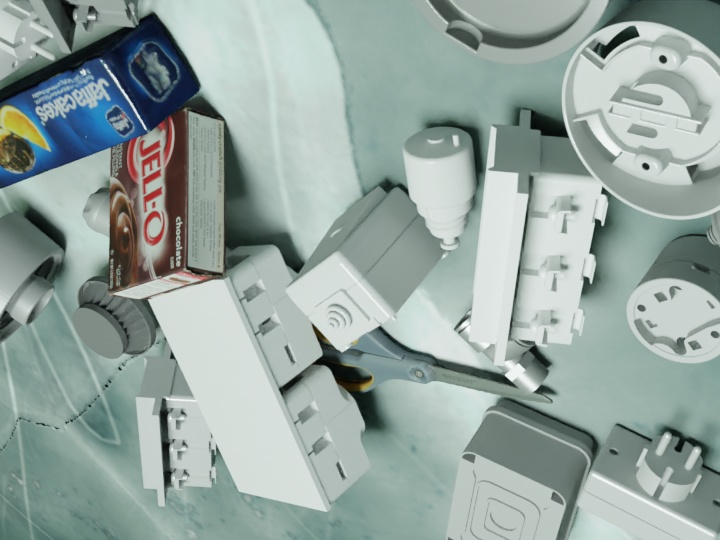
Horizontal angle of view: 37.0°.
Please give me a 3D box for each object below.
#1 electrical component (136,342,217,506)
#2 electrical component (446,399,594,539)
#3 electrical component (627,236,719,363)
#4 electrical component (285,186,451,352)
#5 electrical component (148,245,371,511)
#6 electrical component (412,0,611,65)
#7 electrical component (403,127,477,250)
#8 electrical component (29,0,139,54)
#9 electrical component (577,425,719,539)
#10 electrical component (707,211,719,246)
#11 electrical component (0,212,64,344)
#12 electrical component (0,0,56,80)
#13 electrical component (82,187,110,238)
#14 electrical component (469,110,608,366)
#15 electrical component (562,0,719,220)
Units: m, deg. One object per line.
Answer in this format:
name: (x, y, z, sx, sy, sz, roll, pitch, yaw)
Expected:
electrical component: (-0.151, 0.131, 0.906, 0.063, 0.078, 0.121, 4, 133, -3)
electrical component: (0.110, 0.153, 0.741, 0.078, 0.057, 0.113, 23, 135, 20)
electrical component: (0.178, 0.014, 0.581, 0.055, 0.047, 0.055, 20, 134, 22)
electrical component: (0.000, 0.000, 0.664, 0.061, 0.096, 0.062, 48, 138, -7)
electrical component: (-0.072, 0.075, 0.787, 0.105, 0.060, 0.186, -1, 117, 48)
electrical component: (0.077, -0.158, 0.501, 0.108, 0.060, 0.108, 20, 134, 22)
electrical component: (0.049, -0.047, 0.630, 0.040, 0.040, 0.078, 12, 130, 29)
electrical component: (-0.164, -0.186, 0.619, 0.063, 0.078, 0.121, 5, 166, 0)
electrical component: (0.190, 0.129, 0.669, 0.083, 0.047, 0.075, 26, 136, 17)
electrical component: (0.205, -0.032, 0.525, 0.043, 0.043, 0.081, 49, 138, -8)
electrical component: (-0.288, 0.013, 0.885, 0.060, 0.108, 0.108, 34, 138, -1)
electrical component: (-0.238, -0.168, 0.736, 0.076, 0.047, 0.083, 29, 137, 14)
electrical component: (-0.176, -0.036, 0.811, 0.061, 0.035, 0.035, 26, 136, 13)
electrical component: (0.098, -0.016, 0.601, 0.063, 0.078, 0.121, 6, 131, 5)
electrical component: (0.146, -0.079, 0.514, 0.099, 0.064, 0.099, 20, 134, 22)
